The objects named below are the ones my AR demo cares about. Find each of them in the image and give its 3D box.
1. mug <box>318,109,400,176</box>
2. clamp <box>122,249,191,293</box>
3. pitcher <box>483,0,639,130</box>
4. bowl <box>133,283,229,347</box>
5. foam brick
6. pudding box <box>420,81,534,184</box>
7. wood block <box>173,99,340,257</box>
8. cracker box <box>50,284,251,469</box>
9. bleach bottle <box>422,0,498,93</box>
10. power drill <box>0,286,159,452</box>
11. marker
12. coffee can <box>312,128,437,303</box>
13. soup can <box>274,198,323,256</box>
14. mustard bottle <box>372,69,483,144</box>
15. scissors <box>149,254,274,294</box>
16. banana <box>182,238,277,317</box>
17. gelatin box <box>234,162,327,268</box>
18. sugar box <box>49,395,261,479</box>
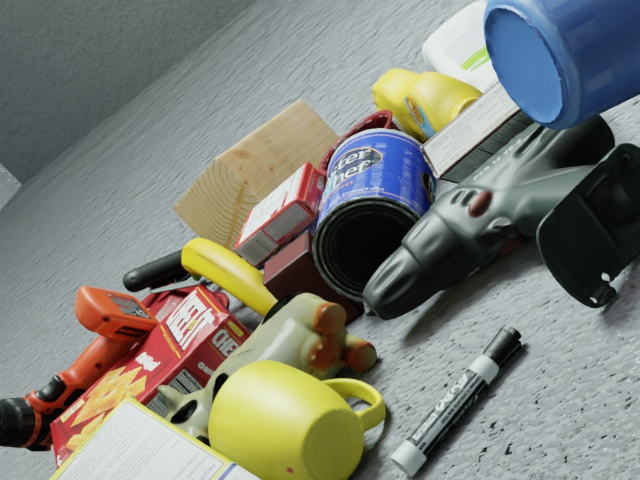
[{"bbox_3d":[0.058,-0.072,1.064,0.093,0.081,0.117,-39,19,10],"label":"mug"},{"bbox_3d":[-0.133,0.012,1.260,0.210,0.036,0.164,-29,-4,7],"label":"clamp"},{"bbox_3d":[0.246,-0.170,0.746,0.242,0.145,0.149,-29,5,-12],"label":"pitcher"},{"bbox_3d":[-0.180,0.100,1.206,0.162,0.055,0.162,-37,20,15],"label":"bowl"},{"bbox_3d":[-0.006,0.041,0.950,0.051,0.078,0.053,-39,17,13],"label":"foam brick"},{"bbox_3d":[0.153,-0.089,0.883,0.114,0.089,0.039,-42,57,30],"label":"pudding box"},{"bbox_3d":[-0.058,-0.069,1.190,0.091,0.090,0.205,-43,1,35],"label":"wood block"},{"bbox_3d":[-0.159,0.148,1.026,0.213,0.072,0.164,-44,17,-6],"label":"cracker box"},{"bbox_3d":[0.172,-0.174,1.094,0.103,0.068,0.251,-39,21,14],"label":"bleach bottle"},{"bbox_3d":[-0.263,0.136,1.096,0.188,0.057,0.184,-52,-26,10],"label":"power drill"},{"bbox_3d":[0.092,0.104,0.702,0.121,0.020,0.020,-47,19,-14],"label":"marker"},{"bbox_3d":[0.051,-0.024,0.938,0.103,0.102,0.140,-34,20,22],"label":"coffee can"},{"bbox_3d":[-0.007,0.001,1.054,0.069,0.068,0.102,-34,21,23],"label":"soup can"},{"bbox_3d":[0.118,-0.119,1.023,0.058,0.096,0.192,-42,18,-6],"label":"mustard bottle"},{"bbox_3d":[-0.095,0.047,1.133,0.202,0.016,0.096,-21,32,11],"label":"scissors"},{"bbox_3d":[-0.089,0.035,1.062,0.037,0.069,0.198,-53,37,-10],"label":"banana"},{"bbox_3d":[-0.036,-0.024,1.012,0.089,0.030,0.073,-38,19,27],"label":"gelatin box"},{"bbox_3d":[-0.098,0.186,0.734,0.176,0.048,0.093,26,63,32],"label":"sugar box"}]
